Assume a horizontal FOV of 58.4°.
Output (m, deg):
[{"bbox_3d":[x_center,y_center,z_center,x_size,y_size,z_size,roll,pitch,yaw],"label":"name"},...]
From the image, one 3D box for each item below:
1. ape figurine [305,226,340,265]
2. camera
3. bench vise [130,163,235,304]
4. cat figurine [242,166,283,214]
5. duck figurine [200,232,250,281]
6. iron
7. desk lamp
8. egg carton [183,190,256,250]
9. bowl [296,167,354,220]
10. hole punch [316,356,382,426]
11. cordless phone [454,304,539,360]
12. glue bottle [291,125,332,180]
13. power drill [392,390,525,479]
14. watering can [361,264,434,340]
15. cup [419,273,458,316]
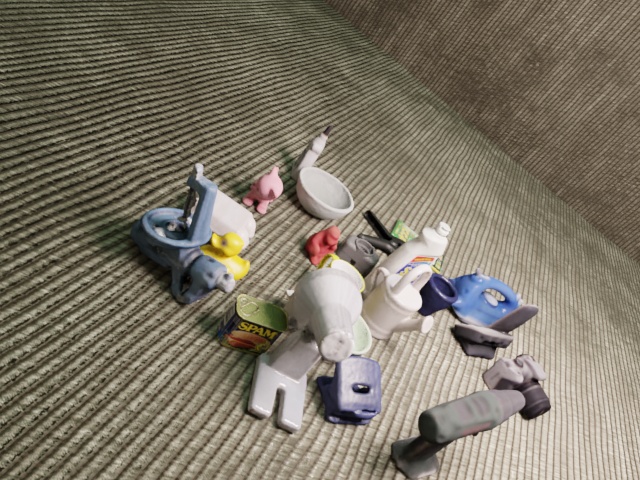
[{"bbox_3d":[0.012,0.005,1.324,0.078,0.092,0.076,15,39,-35],"label":"ape figurine"},{"bbox_3d":[0.491,0.351,1.377,0.144,0.100,0.136,10,41,-39],"label":"camera"},{"bbox_3d":[-0.209,-0.012,0.988,0.207,0.219,0.121,36,31,-6],"label":"bench vise"},{"bbox_3d":[-0.120,-0.126,1.326,0.067,0.117,0.128,32,32,-11],"label":"cat figurine"},{"bbox_3d":[-0.176,0.025,1.104,0.105,0.086,0.077,28,33,-18],"label":"duck figurine"},{"bbox_3d":[0.464,0.163,1.551,0.259,0.141,0.118,24,34,-24],"label":"iron"},{"bbox_3d":[-0.013,0.175,0.960,0.118,0.213,0.203,29,32,-16],"label":"desk lamp"},{"bbox_3d":[-0.205,-0.040,1.173,0.150,0.069,0.107,35,31,-8],"label":"egg carton"},{"bbox_3d":[0.000,-0.107,1.472,0.168,0.074,0.167,27,33,-19],"label":"bowl"},{"bbox_3d":[0.064,0.273,1.035,0.109,0.091,0.101,15,38,-34],"label":"hole punch"},{"bbox_3d":[0.441,0.208,1.426,0.148,0.185,0.094,12,40,-38],"label":"cordless phone"},{"bbox_3d":[-0.018,-0.236,1.523,0.037,0.173,0.078,29,32,-16],"label":"glue bottle"},{"bbox_3d":[0.235,0.338,1.018,0.230,0.208,0.075,6,44,-43],"label":"power drill"},{"bbox_3d":[0.177,0.127,1.242,0.173,0.194,0.101,44,31,8],"label":"watering can"},{"bbox_3d":[0.288,0.141,1.438,0.091,0.095,0.118,48,32,14],"label":"cup"}]
